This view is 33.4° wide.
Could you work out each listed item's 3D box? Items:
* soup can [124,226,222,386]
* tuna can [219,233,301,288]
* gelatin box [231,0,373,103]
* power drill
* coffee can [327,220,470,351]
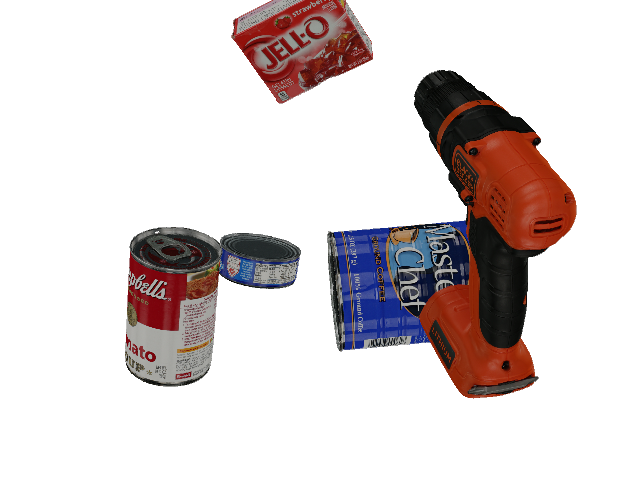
[{"bbox_3d":[-0.112,0.050,0.804,0.068,0.102,0.068,6,27,-3],"label":"soup can"},{"bbox_3d":[-0.065,0.021,1.121,0.086,0.034,0.086,9,16,-3],"label":"tuna can"},{"bbox_3d":[-0.014,-0.157,0.838,0.089,0.030,0.073,-23,-52,18],"label":"gelatin box"},{"bbox_3d":[0.104,-0.003,0.718,0.057,0.188,0.184,-10,36,-11],"label":"power drill"},{"bbox_3d":[0.080,0.037,0.904,0.140,0.103,0.103,-5,0,-2],"label":"coffee can"}]
